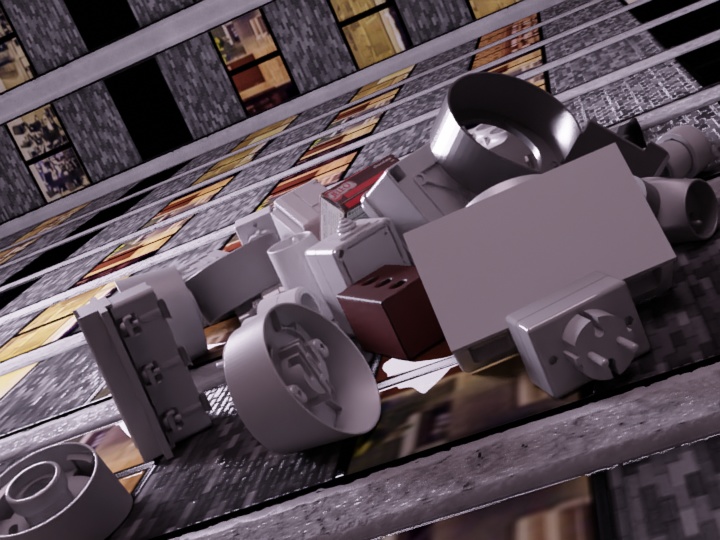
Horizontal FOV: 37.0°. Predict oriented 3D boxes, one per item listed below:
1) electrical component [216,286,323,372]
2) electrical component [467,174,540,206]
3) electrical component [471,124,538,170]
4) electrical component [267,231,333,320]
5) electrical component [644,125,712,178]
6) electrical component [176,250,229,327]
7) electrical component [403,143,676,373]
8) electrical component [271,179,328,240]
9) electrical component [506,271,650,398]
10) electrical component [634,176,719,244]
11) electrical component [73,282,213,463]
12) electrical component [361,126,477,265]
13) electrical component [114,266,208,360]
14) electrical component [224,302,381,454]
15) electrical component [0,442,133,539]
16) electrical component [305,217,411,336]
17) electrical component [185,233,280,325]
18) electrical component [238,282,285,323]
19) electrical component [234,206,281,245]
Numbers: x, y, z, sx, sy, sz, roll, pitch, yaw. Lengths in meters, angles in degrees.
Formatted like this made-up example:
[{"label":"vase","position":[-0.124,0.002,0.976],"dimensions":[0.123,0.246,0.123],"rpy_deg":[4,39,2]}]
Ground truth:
[{"label":"electrical component","position":[-0.083,0.064,0.877],"dimensions":[0.074,0.052,0.138],"rpy_deg":[-19,15,19]},{"label":"electrical component","position":[0.123,-0.024,0.804],"dimensions":[0.099,0.064,0.099],"rpy_deg":[-13,-30,-8]},{"label":"electrical component","position":[0.121,-0.110,1.160],"dimensions":[0.186,0.060,0.105],"rpy_deg":[-25,14,-4]},{"label":"electrical component","position":[-0.033,0.004,0.961],"dimensions":[0.079,0.077,0.043],"rpy_deg":[-16,16,31]},{"label":"electrical component","position":[0.259,-0.091,0.893],"dimensions":[0.055,0.045,0.045],"rpy_deg":[-32,16,-29]},{"label":"electrical component","position":[-0.183,0.030,1.158],"dimensions":[0.113,0.057,0.078],"rpy_deg":[-29,15,-19]},{"label":"electrical component","position":[0.117,-0.005,0.706],"dimensions":[0.150,0.089,0.061],"rpy_deg":[-23,-24,5]},{"label":"electrical component","position":[-0.046,-0.032,1.097],"dimensions":[0.061,0.096,0.062],"rpy_deg":[-30,44,-21]},{"label":"electrical component","position":[0.133,0.040,0.618],"dimensions":[0.066,0.047,0.077],"rpy_deg":[-26,14,-8]},{"label":"electrical component","position":[0.202,-0.045,0.770],"dimensions":[0.079,0.044,0.077],"rpy_deg":[20,-17,-37]},{"label":"electrical component","position":[-0.164,0.076,0.826],"dimensions":[0.063,0.121,0.079],"rpy_deg":[-25,14,-16]},{"label":"electrical component","position":[0.076,-0.052,0.906],"dimensions":[0.109,0.108,0.056],"rpy_deg":[-35,-8,-38]},{"label":"electrical component","position":[-0.186,0.046,1.022],"dimensions":[0.064,0.099,0.099],"rpy_deg":[-22,13,-16]},{"label":"electrical component","position":[-0.039,0.070,0.701],"dimensions":[0.064,0.099,0.099],"rpy_deg":[-25,13,23]},{"label":"electrical component","position":[-0.209,0.167,0.737],"dimensions":[0.099,0.064,0.099],"rpy_deg":[-17,29,10]},{"label":"electrical component","position":[0.000,0.000,0.882],"dimensions":[0.062,0.096,0.061],"rpy_deg":[-32,16,-26]},{"label":"electrical component","position":[-0.117,0.016,1.075],"dimensions":[0.108,0.060,0.108],"rpy_deg":[-31,-1,-1]},{"label":"electrical component","position":[-0.086,0.036,1.022],"dimensions":[0.061,0.035,0.035],"rpy_deg":[-26,14,1]},{"label":"electrical component","position":[-0.110,-0.029,1.234],"dimensions":[0.047,0.065,0.076],"rpy_deg":[-24,14,1]}]
